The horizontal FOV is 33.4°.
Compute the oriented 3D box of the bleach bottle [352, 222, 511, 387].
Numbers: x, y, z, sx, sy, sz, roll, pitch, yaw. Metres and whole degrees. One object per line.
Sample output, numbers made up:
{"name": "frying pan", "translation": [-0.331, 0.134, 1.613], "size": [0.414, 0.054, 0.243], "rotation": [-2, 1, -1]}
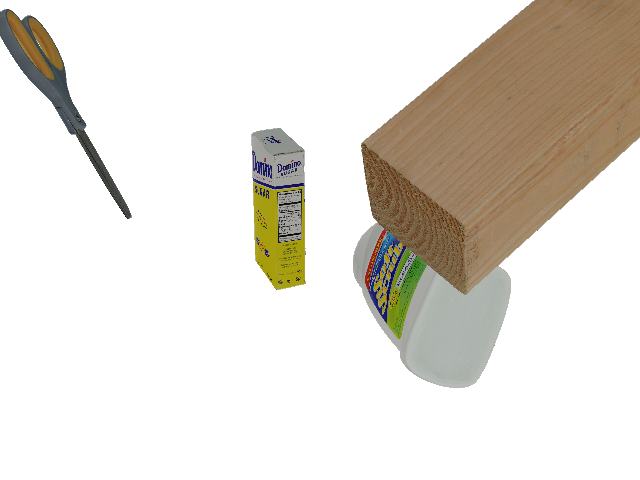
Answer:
{"name": "bleach bottle", "translation": [0.074, 0.037, 0.892], "size": [0.068, 0.102, 0.251], "rotation": [20, 5, -16]}

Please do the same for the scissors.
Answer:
{"name": "scissors", "translation": [-0.219, -0.118, 0.938], "size": [0.016, 0.201, 0.096], "rotation": [-27, 26, 10]}

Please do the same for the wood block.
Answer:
{"name": "wood block", "translation": [0.134, -0.075, 0.696], "size": [0.091, 0.206, 0.090], "rotation": [41, -18, 28]}

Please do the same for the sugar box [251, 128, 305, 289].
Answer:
{"name": "sugar box", "translation": [-0.052, -0.039, 1.300], "size": [0.048, 0.176, 0.093], "rotation": [-11, 26, -17]}
